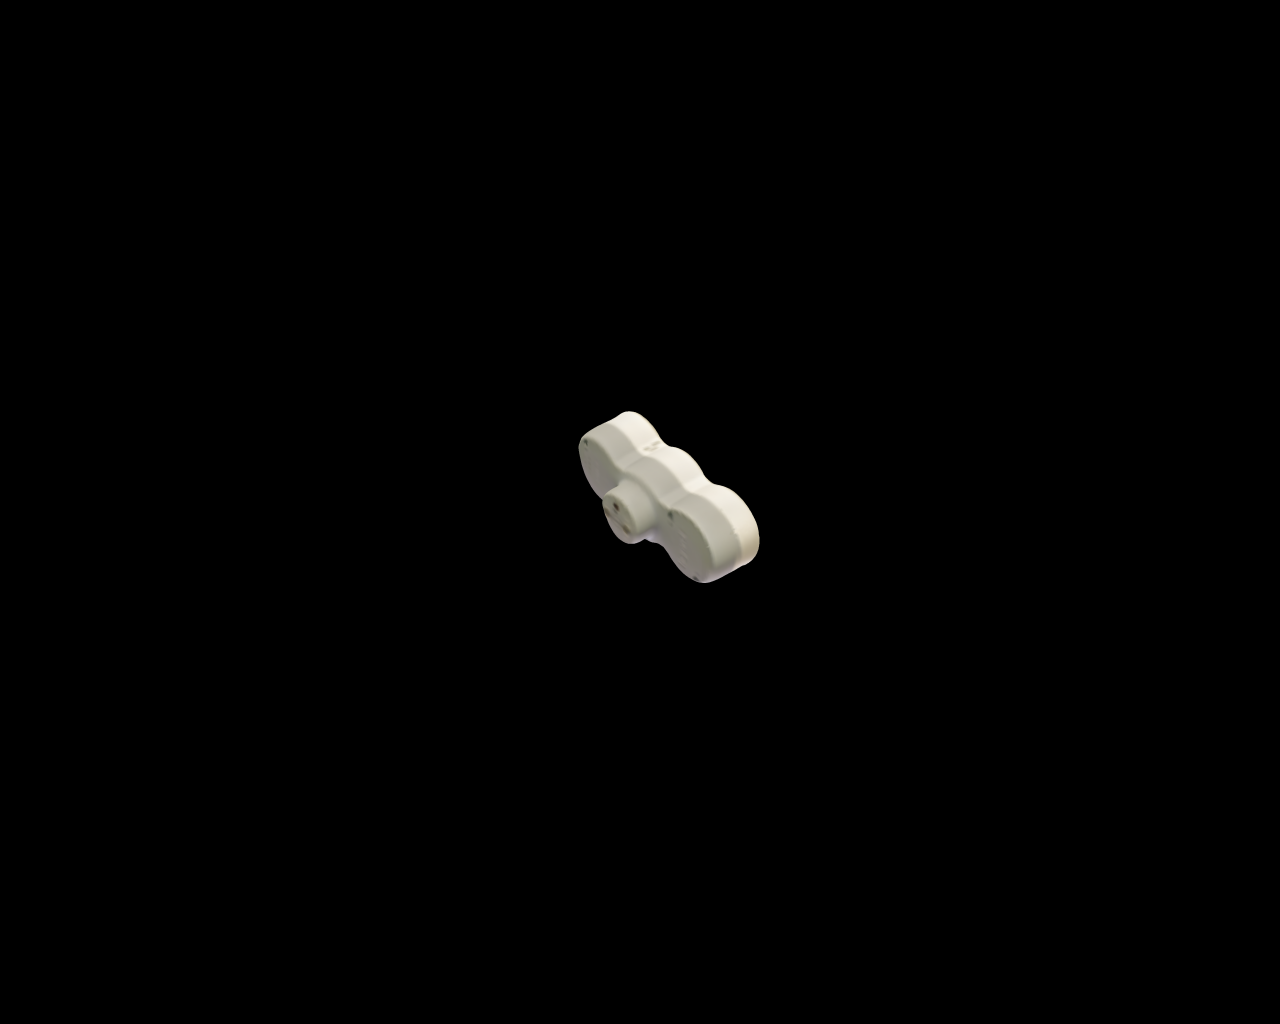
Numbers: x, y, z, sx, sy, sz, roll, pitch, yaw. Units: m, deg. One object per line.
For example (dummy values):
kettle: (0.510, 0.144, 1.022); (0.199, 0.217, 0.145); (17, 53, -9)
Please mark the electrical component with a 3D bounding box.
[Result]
electrical component: (0.001, -0.003, 0.650); (0.074, 0.052, 0.138); (-27, 49, -26)
